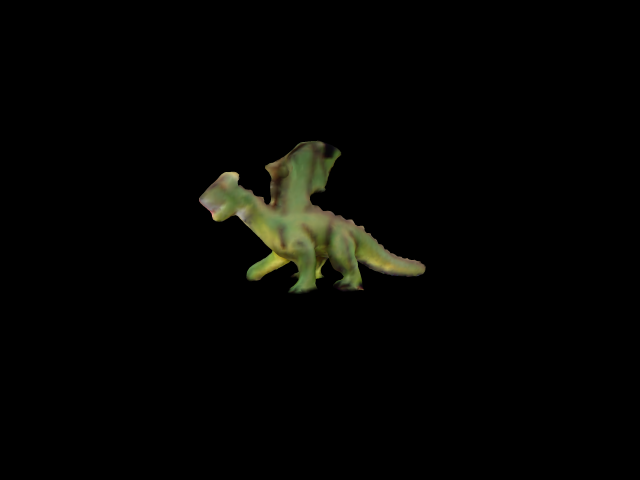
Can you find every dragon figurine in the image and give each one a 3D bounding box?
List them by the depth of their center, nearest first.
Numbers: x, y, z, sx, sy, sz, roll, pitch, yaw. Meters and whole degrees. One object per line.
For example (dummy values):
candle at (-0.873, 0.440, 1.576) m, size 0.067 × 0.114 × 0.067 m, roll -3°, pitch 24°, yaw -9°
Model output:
dragon figurine at (0.003, -0.043, 0.850) m, size 0.411 × 0.242 × 0.122 m, roll -3°, pitch 5°, yaw -27°
